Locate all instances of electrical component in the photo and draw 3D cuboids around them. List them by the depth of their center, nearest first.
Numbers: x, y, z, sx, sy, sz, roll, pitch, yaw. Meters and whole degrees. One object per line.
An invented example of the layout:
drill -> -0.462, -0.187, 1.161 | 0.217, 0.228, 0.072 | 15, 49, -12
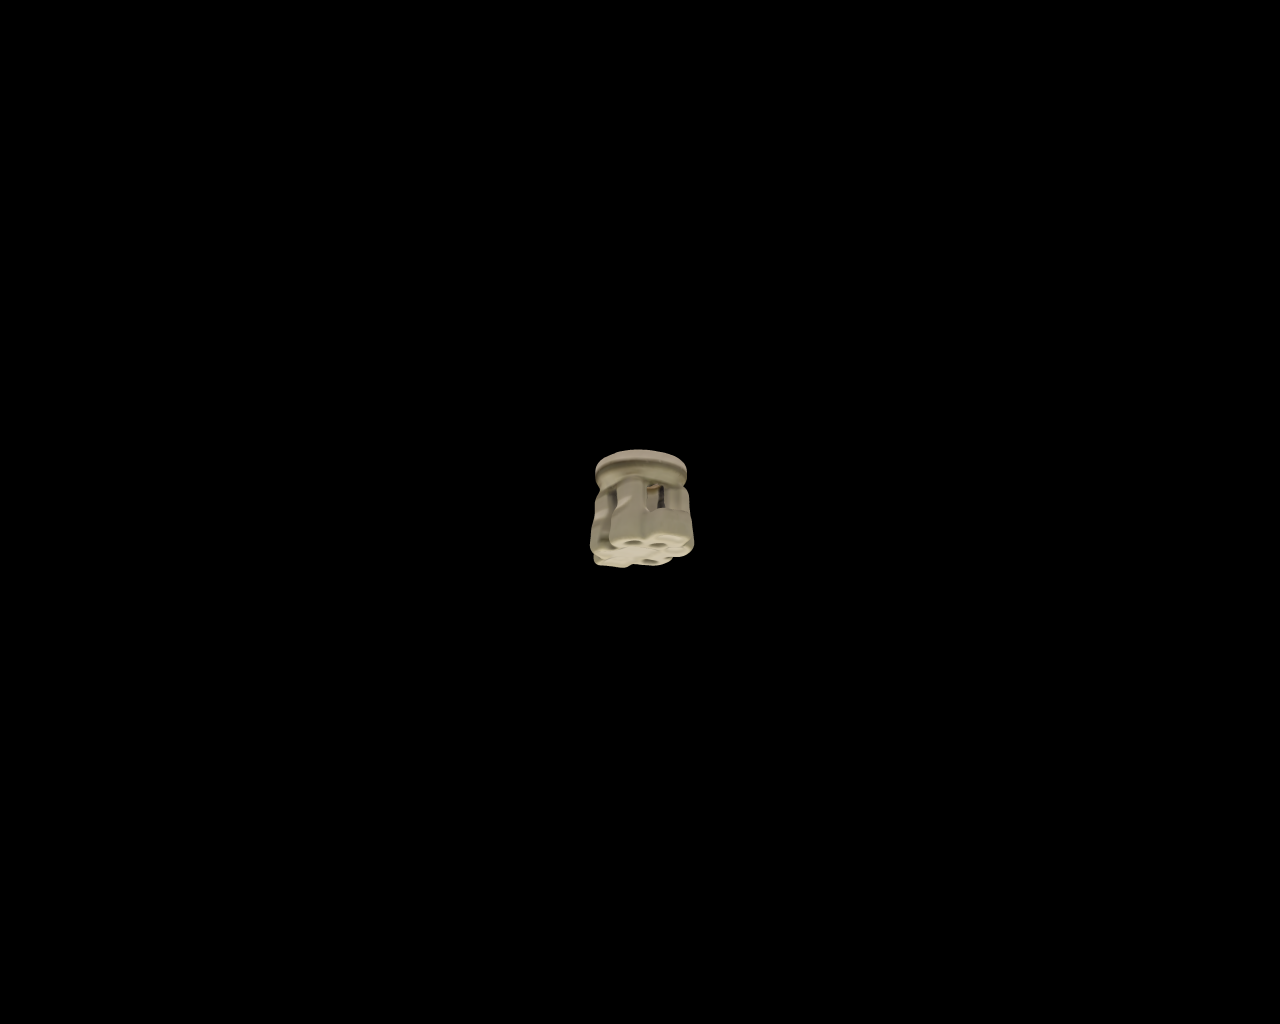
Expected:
electrical component -> 0.001, -0.003, 0.650 | 0.058, 0.057, 0.078 | 11, -21, -30
